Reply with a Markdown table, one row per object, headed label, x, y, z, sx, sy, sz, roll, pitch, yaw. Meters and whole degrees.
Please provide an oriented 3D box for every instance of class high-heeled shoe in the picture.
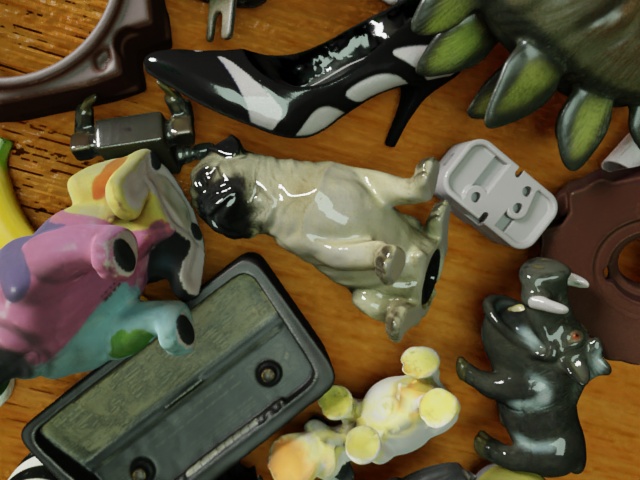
| label | x | y | z | sx | sy | sz | roll | pitch | yaw |
| --- | --- | --- | --- | --- | --- | --- | --- | --- | --- |
| high-heeled shoe | 0.004 | -0.155 | 0.413 | 0.249 | 0.086 | 0.145 | 8 | 116 | -25 |

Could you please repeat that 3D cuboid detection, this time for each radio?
| label | x | y | z | sx | sy | sz | roll | pitch | yaw |
| --- | --- | --- | --- | --- | --- | --- | --- | --- | --- |
| radio | -0.108 | 0.127 | 0.450 | 0.229 | 0.073 | 0.131 | -38 | 96 | 1 |

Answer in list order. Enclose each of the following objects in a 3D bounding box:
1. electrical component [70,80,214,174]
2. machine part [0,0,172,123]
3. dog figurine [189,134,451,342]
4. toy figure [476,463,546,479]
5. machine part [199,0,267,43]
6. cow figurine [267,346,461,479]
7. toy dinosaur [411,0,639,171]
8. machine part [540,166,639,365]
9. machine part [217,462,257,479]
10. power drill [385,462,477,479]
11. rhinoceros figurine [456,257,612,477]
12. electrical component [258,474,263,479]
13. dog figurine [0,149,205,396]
| label | x | y | z | sx | sy | sz | roll | pitch | yaw |
| --- | --- | --- | --- | --- | --- | --- | --- | --- | --- |
| electrical component | -0.143 | -0.085 | 0.429 | 0.102 | 0.078 | 0.045 | -11 | 74 | 2 |
| machine part | -0.228 | -0.200 | 0.404 | 0.202 | 0.087 | 0.200 | -12 | 97 | -2 |
| dog figurine | 0.000 | -0.005 | 0.451 | 0.191 | 0.172 | 0.121 | 14 | 53 | 28 |
| toy figure | 0.206 | 0.277 | 0.483 | 0.082 | 0.089 | 0.180 | -33 | 95 | -9 |
| machine part | -0.068 | -0.277 | 0.414 | 0.079 | 0.079 | 0.243 | 6 | 95 | -5 |
| cow figurine | 0.040 | 0.164 | 0.467 | 0.167 | 0.098 | 0.068 | -26 | 57 | 1 |
| toy dinosaur | 0.173 | -0.165 | 0.370 | 0.471 | 0.105 | 0.198 | 22 | 111 | -17 |
| machine part | 0.271 | 0.019 | 0.444 | 0.180 | 0.056 | 0.179 | 7 | 106 | 24 |
| machine part | -0.106 | 0.261 | 0.483 | 0.084 | 0.039 | 0.139 | 34 | 94 | -1 |
| power drill | 0.026 | 0.280 | 0.386 | 0.232 | 0.207 | 0.085 | -25 | 123 | 12 |
| rhinoceros figurine | 0.178 | 0.109 | 0.445 | 0.073 | 0.112 | 0.190 | -20 | 107 | -43 |
| electrical component | -0.090 | 0.242 | 0.380 | 0.134 | 0.115 | 0.058 | -10 | 117 | -12 |
| dog figurine | -0.204 | 0.039 | 0.381 | 0.219 | 0.192 | 0.108 | -18 | 129 | 8 |
